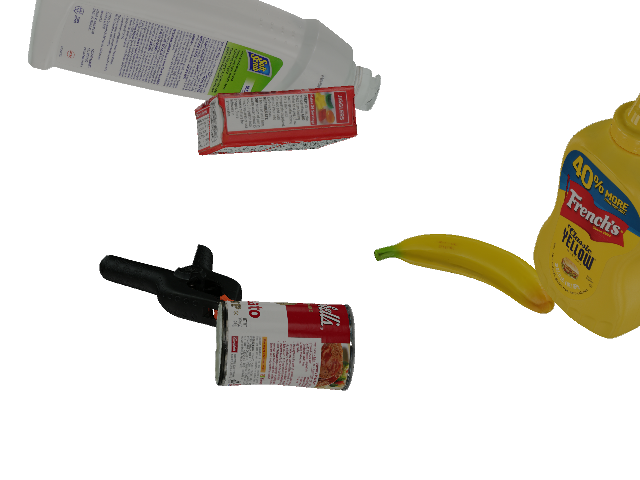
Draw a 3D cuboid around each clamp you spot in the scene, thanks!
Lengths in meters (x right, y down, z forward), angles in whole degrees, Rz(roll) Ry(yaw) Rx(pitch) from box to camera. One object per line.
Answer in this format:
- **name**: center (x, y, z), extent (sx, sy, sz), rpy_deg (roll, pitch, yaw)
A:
- **clamp**: center (-0.121, 0.040, 1.029), extent (0.120, 0.039, 0.172), rpy_deg (-18, 31, -38)

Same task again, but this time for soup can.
- **soup can**: center (-0.029, 0.082, 0.835), extent (0.102, 0.068, 0.068), rpy_deg (3, 0, -9)

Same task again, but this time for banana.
- **banana**: center (0.149, 0.028, 1.029), extent (0.198, 0.037, 0.069), rpy_deg (15, 43, 38)

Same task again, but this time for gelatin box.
- **gelatin box**: center (-0.027, -0.066, 0.587), extent (0.073, 0.030, 0.089), rpy_deg (-5, 3, -14)

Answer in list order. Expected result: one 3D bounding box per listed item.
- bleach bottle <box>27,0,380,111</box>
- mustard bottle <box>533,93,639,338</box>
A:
- **bleach bottle**: center (-0.080, -0.140, 0.784), extent (0.250, 0.068, 0.103), rpy_deg (16, -34, -12)
- **mustard bottle**: center (0.202, -0.025, 0.726), extent (0.058, 0.192, 0.096), rpy_deg (-20, 52, -21)
